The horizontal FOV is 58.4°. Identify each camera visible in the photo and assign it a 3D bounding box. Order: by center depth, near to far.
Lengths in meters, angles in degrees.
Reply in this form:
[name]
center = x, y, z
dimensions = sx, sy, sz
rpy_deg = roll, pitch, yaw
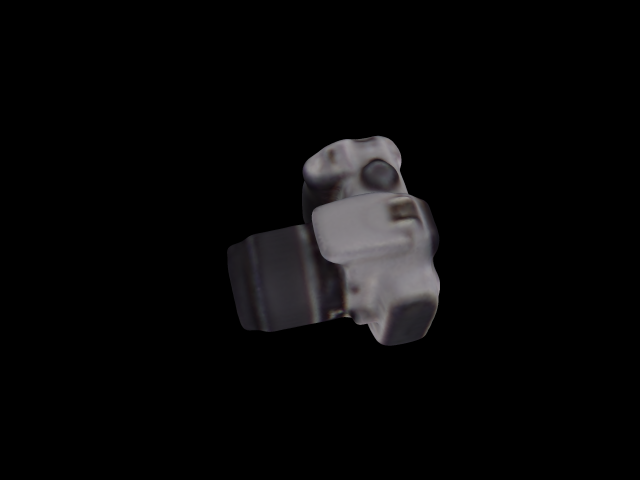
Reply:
[camera]
center = 0.004, 0.001, 0.400
dimensions = 0.137, 0.101, 0.143
rpy_deg = -11, 60, -6
